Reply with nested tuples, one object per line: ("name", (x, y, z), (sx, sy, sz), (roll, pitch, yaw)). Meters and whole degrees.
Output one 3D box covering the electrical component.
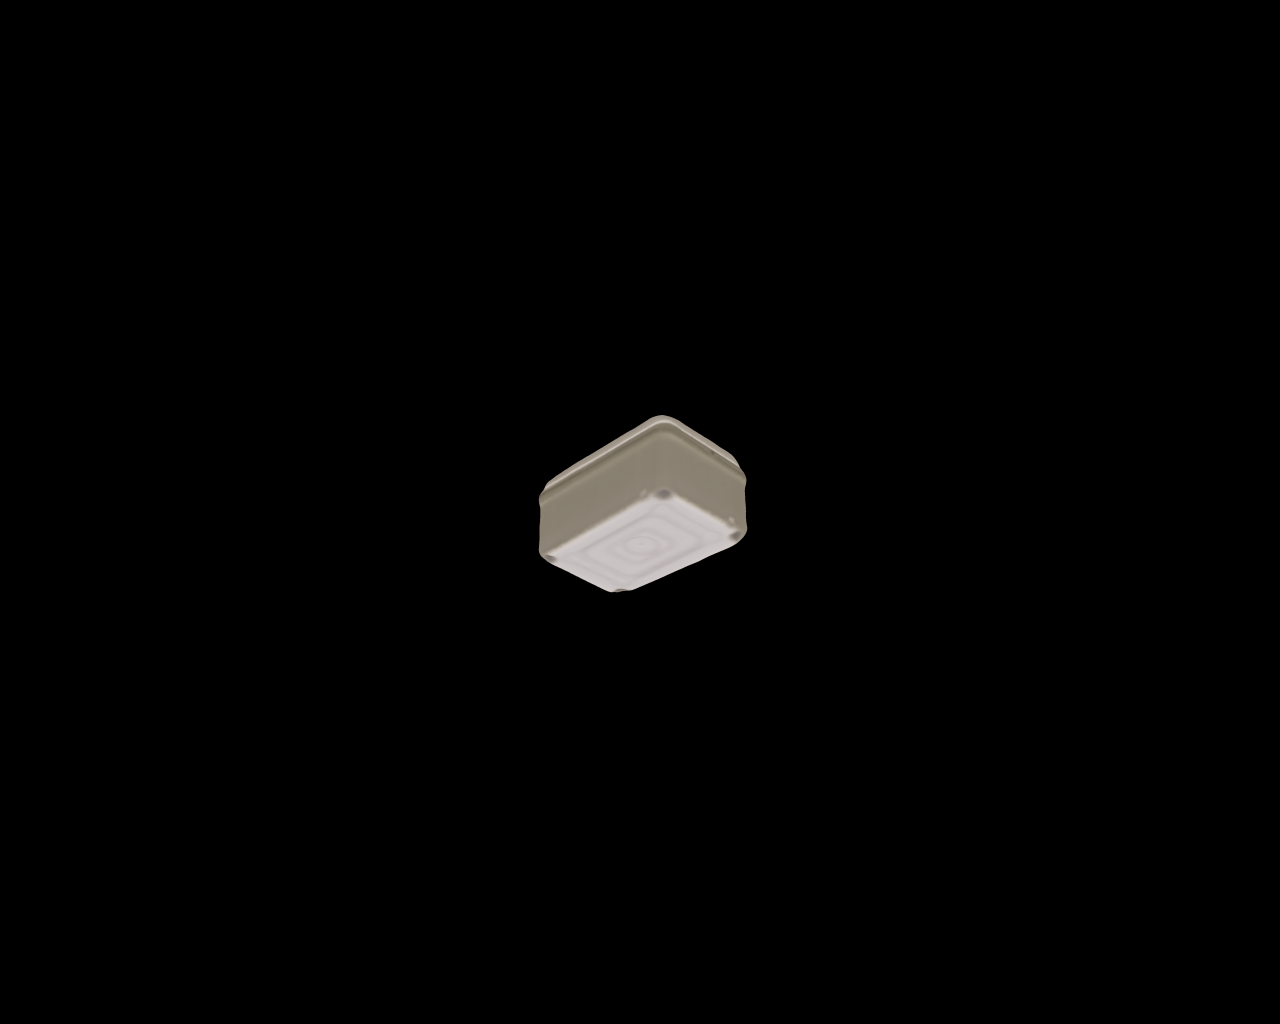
("electrical component", (0.001, -0.003, 0.650), (0.113, 0.057, 0.078), (-27, -42, 36))
